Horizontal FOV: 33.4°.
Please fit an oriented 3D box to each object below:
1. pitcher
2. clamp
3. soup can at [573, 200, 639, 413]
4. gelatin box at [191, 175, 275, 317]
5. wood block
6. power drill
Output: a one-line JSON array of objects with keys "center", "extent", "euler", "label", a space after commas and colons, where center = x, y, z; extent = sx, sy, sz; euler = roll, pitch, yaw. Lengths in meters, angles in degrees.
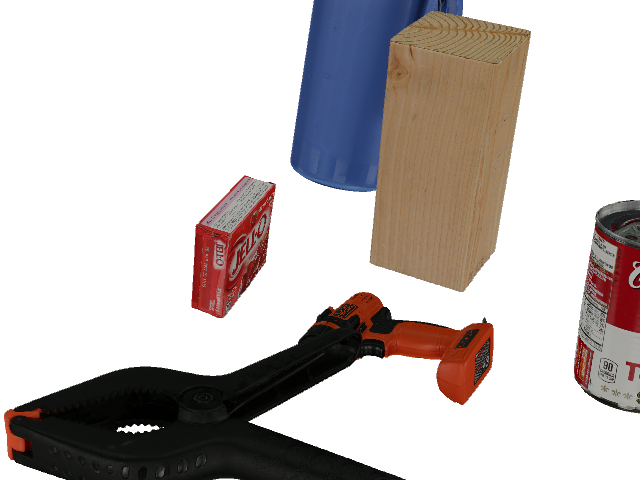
[{"center": [0.050, -0.174, 1.078], "extent": [0.145, 0.243, 0.149], "euler": [12, 18, -1], "label": "pitcher"}, {"center": [-0.058, 0.093, 0.573], "extent": [0.210, 0.036, 0.164], "euler": [1, 24, -3], "label": "clamp"}, {"center": [0.181, 0.037, 0.597], "extent": [0.068, 0.102, 0.068], "euler": [2, 23, -1], "label": "soup can"}, {"center": [-0.064, 0.004, 0.797], "extent": [0.030, 0.073, 0.089], "euler": [17, 33, 12], "label": "gelatin box"}, {"center": [0.106, -0.074, 0.896], "extent": [0.091, 0.206, 0.090], "euler": [17, 34, 22], "label": "wood block"}, {"center": [0.073, 0.115, 1.110], "extent": [0.188, 0.057, 0.184], "euler": [11, 27, 26], "label": "power drill"}]
